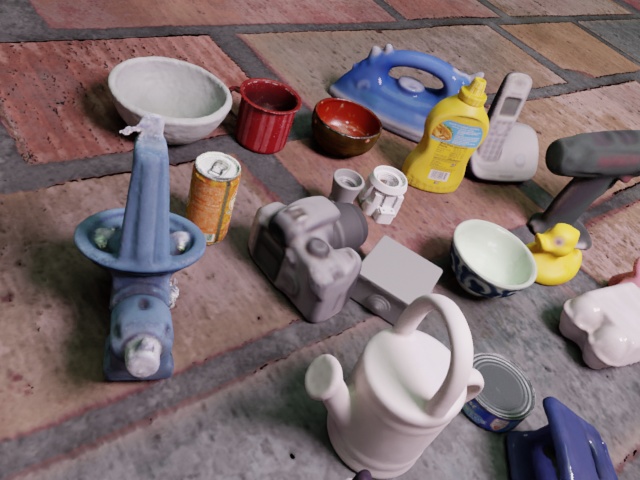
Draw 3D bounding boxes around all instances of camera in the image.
[{"bbox_3d":[0.006,0.002,0.690,0.137,0.101,0.143,-21,57,-38],"label":"camera"}]

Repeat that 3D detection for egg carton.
[{"bbox_3d":[0.397,0.115,0.765,0.151,0.069,0.107,-8,50,-30],"label":"egg carton"}]

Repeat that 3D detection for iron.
[{"bbox_3d":[0.153,-0.275,1.014,0.258,0.141,0.119,21,41,-1],"label":"iron"}]

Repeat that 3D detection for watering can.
[{"bbox_3d":[0.074,0.130,0.515,0.173,0.194,0.100,-16,54,-35],"label":"watering can"}]

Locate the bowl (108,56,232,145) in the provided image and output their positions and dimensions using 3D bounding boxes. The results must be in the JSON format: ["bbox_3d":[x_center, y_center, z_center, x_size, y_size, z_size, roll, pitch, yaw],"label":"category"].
[{"bbox_3d":[-0.214,-0.186,0.813,0.167,0.074,0.167,12,42,-11],"label":"bowl"}]

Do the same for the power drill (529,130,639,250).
[{"bbox_3d":[0.430,-0.083,0.882,0.230,0.208,0.075,4,44,-19],"label":"power drill"}]

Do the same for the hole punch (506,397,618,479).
[{"bbox_3d":[0.254,0.224,0.573,0.101,0.091,0.108,15,42,-8],"label":"hole punch"}]

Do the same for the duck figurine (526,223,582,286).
[{"bbox_3d":[0.345,0.014,0.836,0.105,0.086,0.077,4,44,-19],"label":"duck figurine"}]

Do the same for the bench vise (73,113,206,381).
[{"bbox_3d":[-0.149,0.012,0.523,0.122,0.219,0.207,-12,52,-33],"label":"bench vise"}]

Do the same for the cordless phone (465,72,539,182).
[{"bbox_3d":[0.327,-0.189,0.967,0.148,0.185,0.094,-2,47,-24],"label":"cordless phone"}]

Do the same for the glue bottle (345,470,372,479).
[{"bbox_3d":[0.006,0.209,0.419,0.037,0.173,0.078,40,44,19],"label":"glue bottle"}]

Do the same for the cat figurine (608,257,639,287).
[{"bbox_3d":[0.498,0.069,0.820,0.127,0.117,0.067,30,42,9],"label":"cat figurine"}]
